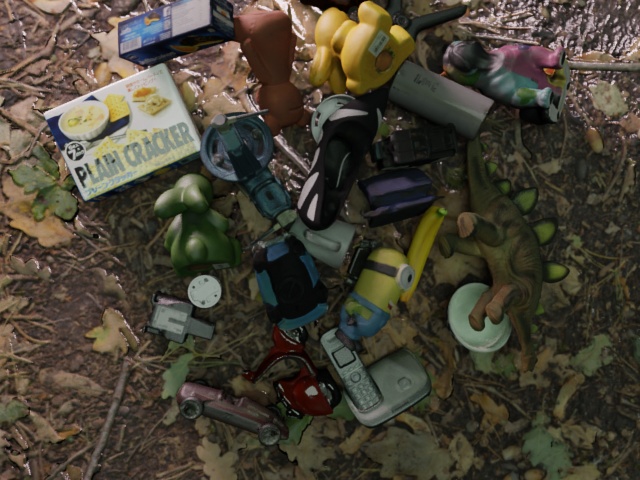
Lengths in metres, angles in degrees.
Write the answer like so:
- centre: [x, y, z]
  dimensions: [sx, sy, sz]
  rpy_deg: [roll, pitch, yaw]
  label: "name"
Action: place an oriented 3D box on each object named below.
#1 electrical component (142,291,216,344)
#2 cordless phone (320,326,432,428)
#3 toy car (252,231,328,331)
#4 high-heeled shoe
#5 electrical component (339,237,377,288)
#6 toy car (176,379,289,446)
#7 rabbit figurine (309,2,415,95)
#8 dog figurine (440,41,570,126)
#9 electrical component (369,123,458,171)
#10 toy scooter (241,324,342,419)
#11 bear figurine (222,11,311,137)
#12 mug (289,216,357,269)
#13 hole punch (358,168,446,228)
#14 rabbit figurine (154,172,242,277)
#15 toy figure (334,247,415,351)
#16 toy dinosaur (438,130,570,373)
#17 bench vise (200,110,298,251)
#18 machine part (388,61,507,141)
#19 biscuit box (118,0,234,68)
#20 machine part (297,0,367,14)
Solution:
- centre: [-0.238, 0.137, 0.927]
  dimensions: [0.119, 0.048, 0.074]
  rpy_deg: [13, 90, -6]
  label: "electrical component"
- centre: [0.094, 0.217, 0.942]
  dimensions: [0.147, 0.089, 0.184]
  rpy_deg: [-30, 89, -4]
  label: "cordless phone"
- centre: [-0.059, 0.064, 0.913]
  dimensions: [0.109, 0.103, 0.161]
  rpy_deg: [-25, 102, -9]
  label: "toy car"
- centre: [0.044, -0.131, 0.865]
  dimensions: [0.086, 0.145, 0.248]
  rpy_deg: [29, 107, -28]
  label: "high-heeled shoe"
- centre: [0.079, 0.047, 0.955]
  dimensions: [0.078, 0.045, 0.102]
  rpy_deg: [28, 89, -3]
  label: "electrical component"
- centre: [-0.145, 0.289, 0.916]
  dimensions: [0.202, 0.089, 0.053]
  rpy_deg: [20, 92, -4]
  label: "toy car"
- centre: [0.052, -0.324, 0.913]
  dimensions: [0.173, 0.122, 0.162]
  rpy_deg: [47, 119, 32]
  label: "rabbit figurine"
- centre: [0.315, -0.285, 0.949]
  dimensions: [0.219, 0.191, 0.108]
  rpy_deg: [20, 93, 29]
  label: "dog figurine"
- centre: [0.156, -0.156, 0.924]
  dimensions: [0.134, 0.115, 0.058]
  rpy_deg: [-9, 90, -7]
  label: "electrical component"
- centre: [-0.054, 0.238, 0.932]
  dimensions: [0.135, 0.075, 0.184]
  rpy_deg: [-30, 90, -4]
  label: "toy scooter"
- centre: [-0.090, -0.283, 0.916]
  dimensions: [0.120, 0.132, 0.195]
  rpy_deg: [-32, 128, -36]
  label: "bear figurine"
- centre: [-0.002, -0.003, 0.922]
  dimensions: [0.107, 0.109, 0.080]
  rpy_deg: [22, 102, 7]
  label: "mug"
- centre: [0.130, -0.081, 0.928]
  dimensions: [0.142, 0.116, 0.092]
  rpy_deg: [-12, 84, -5]
  label: "hole punch"
- centre: [-0.214, -0.036, 0.889]
  dimensions: [0.121, 0.159, 0.170]
  rpy_deg: [-13, 77, 5]
  label: "rabbit figurine"
- centre: [0.087, 0.096, 0.899]
  dimensions: [0.089, 0.082, 0.180]
  rpy_deg: [36, 90, 0]
  label: "toy figure"
- centre: [0.311, -0.008, 0.931]
  dimensions: [0.198, 0.105, 0.471]
  rpy_deg: [-12, 84, -25]
  label: "toy dinosaur"
- centre: [-0.117, -0.120, 0.850]
  dimensions: [0.129, 0.240, 0.223]
  rpy_deg: [-23, 77, -1]
  label: "bench vise"
- centre: [0.207, -0.240, 0.926]
  dimensions: [0.243, 0.079, 0.079]
  rpy_deg: [30, 88, 10]
  label: "machine part"
- centre: [-0.236, -0.336, 0.867]
  dimensions: [0.203, 0.062, 0.059]
  rpy_deg: [-4, 86, 29]
  label: "biscuit box"
- centre: [0.025, -0.487, 0.939]
  dimensions: [0.179, 0.056, 0.179]
  rpy_deg: [0, 90, -6]
  label: "machine part"
